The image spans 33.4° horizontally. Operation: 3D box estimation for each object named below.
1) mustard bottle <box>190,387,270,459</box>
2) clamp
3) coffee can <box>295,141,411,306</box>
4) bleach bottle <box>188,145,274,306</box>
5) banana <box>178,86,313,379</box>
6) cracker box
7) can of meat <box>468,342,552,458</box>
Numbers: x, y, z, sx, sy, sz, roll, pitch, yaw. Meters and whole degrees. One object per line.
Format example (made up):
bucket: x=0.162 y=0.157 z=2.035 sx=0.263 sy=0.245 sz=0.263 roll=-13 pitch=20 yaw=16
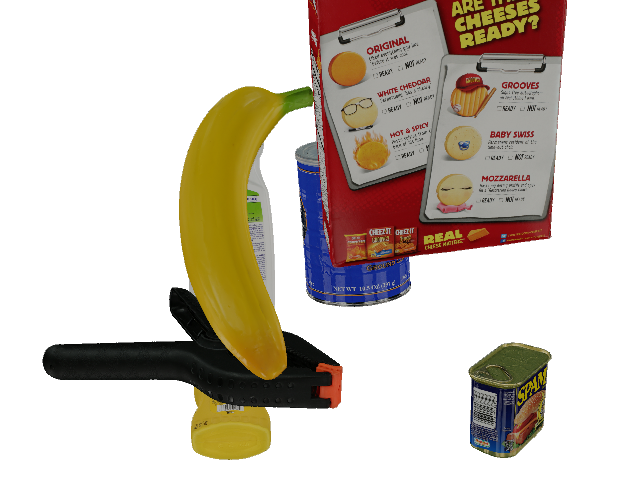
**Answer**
mustard bottle: x=-0.113 y=0.199 z=1.357 sx=0.096 sy=0.058 sz=0.191 roll=-3 pitch=26 yaw=-3
clamp: x=-0.075 y=0.081 z=0.797 sx=0.210 sy=0.036 sz=0.164 roll=9 pitch=20 yaw=21
coffee can: x=0.032 y=-0.020 z=1.014 sx=0.103 sy=0.140 sz=0.103 roll=-4 pitch=17 yaw=1
bleach bottle: x=-0.092 y=-0.020 z=1.166 sx=0.102 sy=0.251 sz=0.068 roll=-4 pitch=16 yaw=-29
banana: x=-0.044 y=-0.018 z=0.588 sx=0.069 sy=0.197 sz=0.037 roll=5 pitch=-32 yaw=1
cracker box: x=0.078 y=-0.095 z=0.737 sx=0.164 sy=0.214 sz=0.072 roll=-8 pitch=32 yaw=-5
can of meat: x=0.193 y=0.163 z=1.091 sx=0.058 sy=0.084 sz=0.101 roll=12 pitch=21 yaw=33
